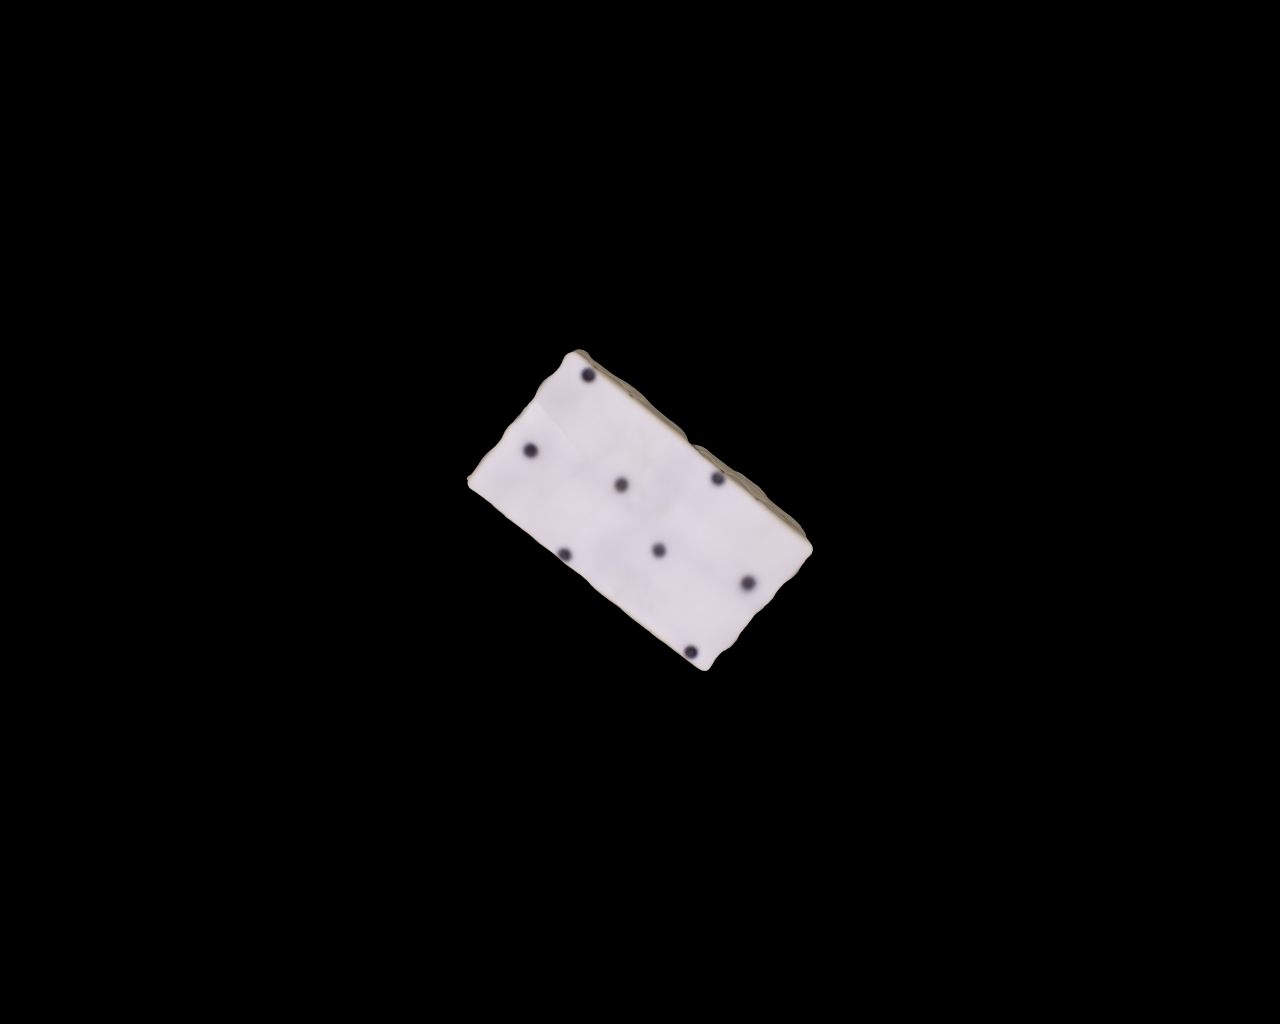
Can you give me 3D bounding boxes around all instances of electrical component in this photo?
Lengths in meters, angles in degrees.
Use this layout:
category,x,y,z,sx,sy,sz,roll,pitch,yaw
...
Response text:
category,x,y,z,sx,sy,sz,roll,pitch,yaw
electrical component,0.001,-0.003,0.650,0.186,0.105,0.060,38,9,-7
